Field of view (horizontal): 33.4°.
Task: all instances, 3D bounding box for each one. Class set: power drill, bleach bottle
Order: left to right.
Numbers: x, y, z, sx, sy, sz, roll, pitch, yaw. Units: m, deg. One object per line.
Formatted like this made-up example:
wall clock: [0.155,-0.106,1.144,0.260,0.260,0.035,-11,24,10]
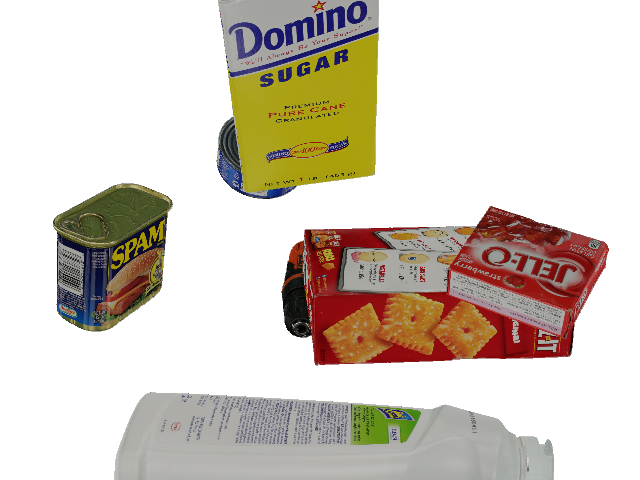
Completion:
bleach bottle: [0.012,0.134,0.636,0.251,0.068,0.102,1,19,2]
power drill: [0.049,0.052,1.239,0.187,0.057,0.184,-1,28,2]

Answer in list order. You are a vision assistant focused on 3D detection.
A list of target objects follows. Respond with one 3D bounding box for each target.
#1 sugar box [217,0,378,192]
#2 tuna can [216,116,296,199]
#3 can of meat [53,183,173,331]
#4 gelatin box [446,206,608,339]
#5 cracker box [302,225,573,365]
sugar box: [-0.012,-0.104,0.665,0.093,0.048,0.176,-9,-33,-4]
tuna can: [-0.055,-0.081,1.007,0.086,0.086,0.034,0,-37,-12]
can of meat: [-0.166,0.013,0.855,0.057,0.084,0.101,21,31,21]
gelatin box: [0.140,0.019,0.725,0.089,0.030,0.073,20,47,23]
cracker box: [0.094,0.045,0.930,0.213,0.072,0.164,-1,19,-4]
